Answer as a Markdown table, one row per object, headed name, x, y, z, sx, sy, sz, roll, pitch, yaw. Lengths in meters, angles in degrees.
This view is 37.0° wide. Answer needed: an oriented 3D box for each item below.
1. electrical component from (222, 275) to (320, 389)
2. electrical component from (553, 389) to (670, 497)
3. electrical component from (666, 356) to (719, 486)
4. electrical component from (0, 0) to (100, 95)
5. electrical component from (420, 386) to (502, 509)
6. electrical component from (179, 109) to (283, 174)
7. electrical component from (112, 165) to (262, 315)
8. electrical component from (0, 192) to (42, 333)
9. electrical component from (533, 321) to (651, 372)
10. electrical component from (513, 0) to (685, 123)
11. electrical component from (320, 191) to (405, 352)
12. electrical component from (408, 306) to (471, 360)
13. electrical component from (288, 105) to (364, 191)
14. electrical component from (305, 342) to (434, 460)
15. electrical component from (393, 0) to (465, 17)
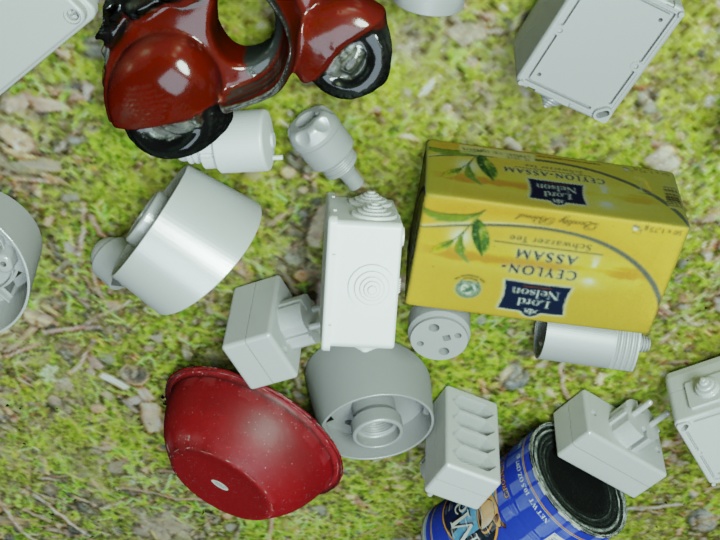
| name | x | y | z | sx | sy | sz | roll | pitch | yaw |
| --- | --- | --- | --- | --- | --- | --- | --- | --- | --- |
| electrical component | -0.052 | 0.040 | 0.783 | 0.077 | 0.065 | 0.047 | -17 | 127 | 17 |
| electrical component | 0.209 | 0.127 | 0.847 | 0.083 | 0.047 | 0.075 | 30 | 126 | -19 |
| electrical component | 0.274 | 0.105 | 0.814 | 0.062 | 0.061 | 0.096 | -23 | 125 | 22 |
| electrical component | -0.223 | -0.169 | 0.627 | 0.109 | 0.056 | 0.109 | -30 | 122 | 26 |
| electrical component | 0.073 | 0.151 | 0.855 | 0.047 | 0.083 | 0.075 | 22 | 128 | -13 |
| electrical component | -0.091 | -0.083 | 0.699 | 0.078 | 0.040 | 0.040 | -2 | 130 | 7 |
| electrical component | -0.118 | -0.020 | 0.719 | 0.064 | 0.099 | 0.099 | 35 | 125 | -15 |
| electrical component | -0.277 | -0.009 | 0.761 | 0.099 | 0.064 | 0.099 | 2 | 130 | 3 |
| electrical component | 0.172 | 0.049 | 0.787 | 0.081 | 0.043 | 0.043 | 8 | 130 | -2 |
| electrical component | 0.131 | -0.136 | 0.622 | 0.062 | 0.061 | 0.096 | 22 | 128 | -13 |
| electrical component | 0.000 | 0.000 | 0.715 | 0.048 | 0.099 | 0.099 | 3 | 104 | -4 |
| electrical component | 0.057 | 0.031 | 0.773 | 0.045 | 0.055 | 0.045 | 2 | 130 | 3 |
| electrical component | -0.018 | -0.076 | 0.703 | 0.035 | 0.035 | 0.061 | -24 | 126 | 23 |
| electrical component | 0.009 | 0.103 | 0.848 | 0.099 | 0.064 | 0.099 | -6 | 138 | -5 |
| electrical component | 0.026 | -0.188 | 0.599 | 0.079 | 0.043 | 0.077 | 8 | 130 | -1 |
